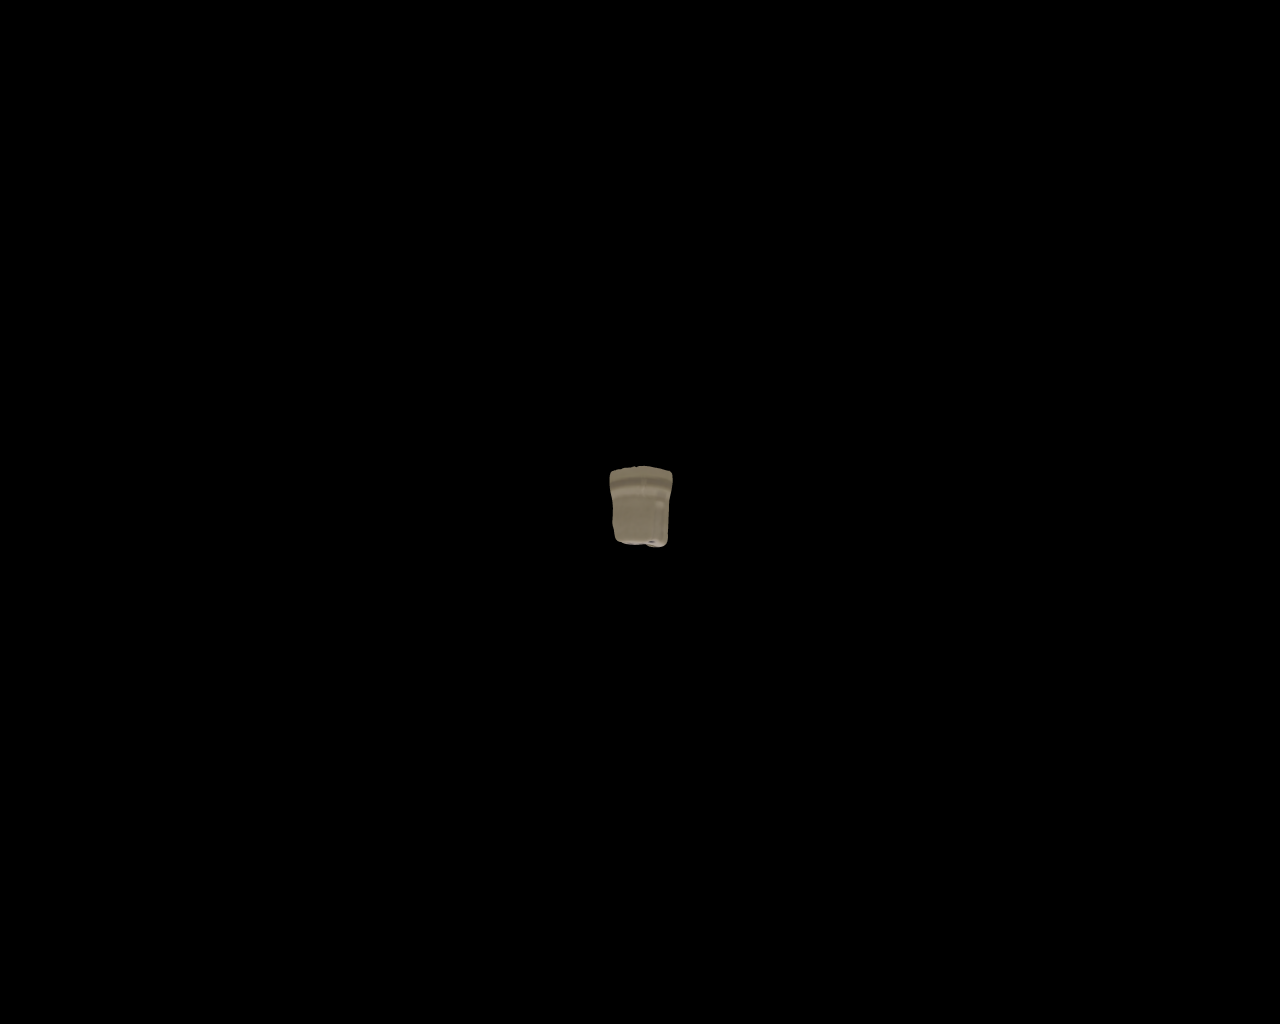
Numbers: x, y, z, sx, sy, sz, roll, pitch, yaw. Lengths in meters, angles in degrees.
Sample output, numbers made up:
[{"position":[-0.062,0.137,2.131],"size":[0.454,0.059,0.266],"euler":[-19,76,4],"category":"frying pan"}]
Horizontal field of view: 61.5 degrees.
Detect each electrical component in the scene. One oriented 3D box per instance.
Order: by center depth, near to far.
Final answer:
[{"position":[0.001,-0.003,0.650],"size":[0.040,0.046,0.040],"euler":[0,-11,0],"category":"electrical component"}]
